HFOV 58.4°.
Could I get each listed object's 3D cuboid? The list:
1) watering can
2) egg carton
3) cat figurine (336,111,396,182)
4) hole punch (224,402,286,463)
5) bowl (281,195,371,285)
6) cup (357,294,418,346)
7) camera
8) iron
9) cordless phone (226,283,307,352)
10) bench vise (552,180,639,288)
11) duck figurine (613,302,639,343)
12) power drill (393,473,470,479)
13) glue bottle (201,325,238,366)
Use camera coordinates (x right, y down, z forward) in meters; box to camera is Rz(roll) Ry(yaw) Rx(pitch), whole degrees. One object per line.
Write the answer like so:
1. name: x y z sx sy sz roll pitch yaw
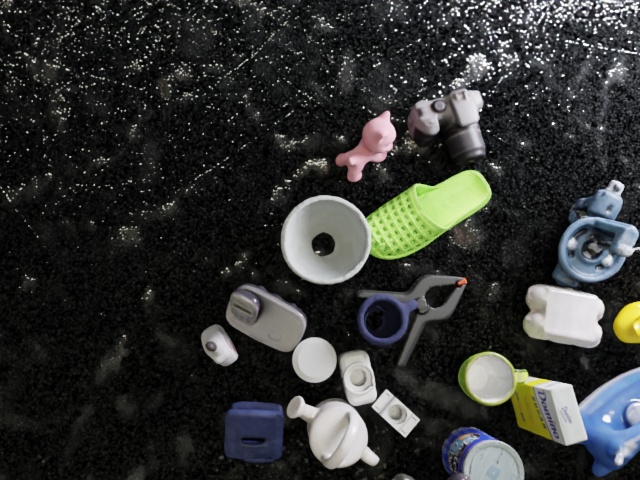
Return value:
1. watering can: 0.023 0.330 0.972 0.173 0.194 0.101 13 81 -1
2. egg carton: 0.462 0.143 1.088 0.150 0.069 0.107 10 81 -2
3. cat figurine: 0.094 -0.181 1.091 0.128 0.117 0.067 -41 85 -8
4. hole punch: -0.113 0.343 1.014 0.108 0.091 0.101 3 81 -3
5. bowl: 0.010 0.004 1.080 0.167 0.074 0.167 1 81 -3
6. cup: 0.120 0.142 1.056 0.118 0.095 0.091 -26 84 -7
7. camera: 0.260 -0.215 1.115 0.143 0.101 0.137 -16 83 -5
8. iron: 0.578 0.314 1.033 0.258 0.141 0.118 -40 85 -8
9. cordless phone: -0.095 0.134 0.999 0.147 0.185 0.094 25 81 1
10. bench vise: 0.505 -0.021 1.040 0.121 0.219 0.207 8 81 -2
11. duck figurine: 0.625 0.156 1.088 0.104 0.086 0.077 -25 83 -7
12. power drill: 0.154 0.466 0.952 0.075 0.208 0.230 35 81 3
13. glue bottle: -0.179 0.184 0.992 0.037 0.173 0.078 -35 84 -7
